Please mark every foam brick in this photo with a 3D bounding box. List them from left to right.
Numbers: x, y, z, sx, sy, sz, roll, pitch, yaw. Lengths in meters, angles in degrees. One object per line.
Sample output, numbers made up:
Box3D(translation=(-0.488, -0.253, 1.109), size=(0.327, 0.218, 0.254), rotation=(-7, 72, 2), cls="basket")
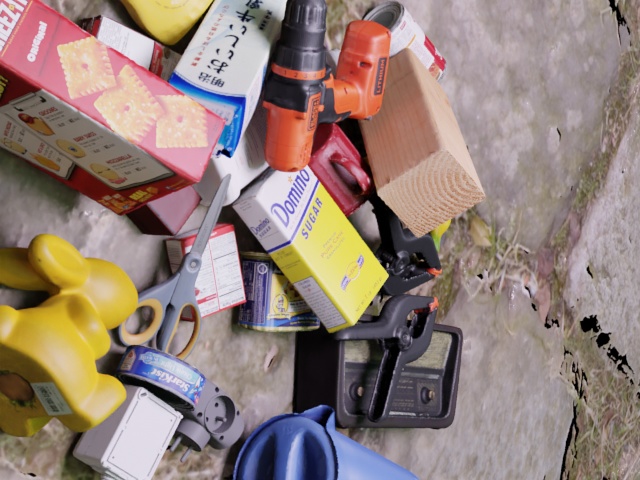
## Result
Box3D(translation=(-0.166, -0.048, 1.046), size=(0.078, 0.053, 0.051), rotation=(53, 57, -34), cls="foam brick")

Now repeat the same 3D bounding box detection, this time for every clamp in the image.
Box3D(translation=(0.087, 0.013, 1.281), size=(0.209, 0.036, 0.165), rotation=(4, 117, -50), cls="clamp")
Box3D(translation=(0.084, 0.124, 1.208), size=(0.171, 0.039, 0.120), rotation=(-29, 110, -42), cls="clamp")

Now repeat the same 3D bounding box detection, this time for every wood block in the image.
Box3D(translation=(0.107, -0.115, 1.213), size=(0.090, 0.091, 0.206), rotation=(44, 22, -36), cls="wood block")

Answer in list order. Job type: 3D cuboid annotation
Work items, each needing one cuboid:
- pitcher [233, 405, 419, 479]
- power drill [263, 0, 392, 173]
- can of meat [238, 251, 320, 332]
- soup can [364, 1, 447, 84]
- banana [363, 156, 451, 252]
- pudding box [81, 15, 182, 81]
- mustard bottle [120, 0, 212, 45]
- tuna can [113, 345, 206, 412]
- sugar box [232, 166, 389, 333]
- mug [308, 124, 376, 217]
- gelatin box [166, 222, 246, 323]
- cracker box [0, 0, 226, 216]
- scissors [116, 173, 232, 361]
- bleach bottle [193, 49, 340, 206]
Box3D(translation=(0.018, 0.293, 1.183), size=(0.242, 0.149, 0.145), rotation=(34, 33, -49), cls="pitcher")
Box3D(translation=(0.008, -0.175, 1.091), size=(0.187, 0.057, 0.184), rotation=(-32, 138, -55), cls="power drill")
Box3D(translation=(-0.042, 0.056, 1.171), size=(0.101, 0.058, 0.084), rotation=(3, 91, -45), cls="can of meat")
Box3D(translation=(0.099, -0.231, 1.296), size=(0.102, 0.069, 0.068), rotation=(44, 61, -36), cls="soup can")
Box3D(translation=(0.114, -0.061, 1.338), size=(0.197, 0.037, 0.069), rotation=(42, 63, -38), cls="banana")
Box3D(translation=(-0.186, -0.154, 1.032), size=(0.113, 0.039, 0.090), rotation=(21, 77, -42), cls="pudding box")
Box3D(translation=(-0.186, -0.277, 1.008), size=(0.191, 0.058, 0.096), rotation=(37, 90, -36), cls="mustard bottle")
Box3D(translation=(-0.155, 0.135, 1.038), size=(0.086, 0.086, 0.033), rotation=(40, 62, -38), cls="tuna can")
Box3D(translation=(-0.007, 0.001, 1.132), size=(0.176, 0.048, 0.093), rotation=(54, 44, -16), cls="sugar box")
Box3D(translation=(0.013, -0.076, 1.184), size=(0.093, 0.117, 0.081), rotation=(-47, 119, -14), cls="mug")
Box3D(translation=(-0.119, 0.033, 1.111), size=(0.073, 0.030, 0.089), rotation=(-21, 108, -43), cls="gelatin box")
Box3D(translation=(-0.210, -0.112, 0.886), size=(0.213, 0.164, 0.072), rotation=(32, 66, -24), cls="cracker box")
Box3D(translation=(-0.146, 0.029, 1.049), size=(0.096, 0.016, 0.202), rotation=(2, 107, -27), cls="scissors")
Box3D(translation=(-0.051, -0.138, 1.153), size=(0.250, 0.068, 0.102), rotation=(-40, 118, -39), cls="bleach bottle")
